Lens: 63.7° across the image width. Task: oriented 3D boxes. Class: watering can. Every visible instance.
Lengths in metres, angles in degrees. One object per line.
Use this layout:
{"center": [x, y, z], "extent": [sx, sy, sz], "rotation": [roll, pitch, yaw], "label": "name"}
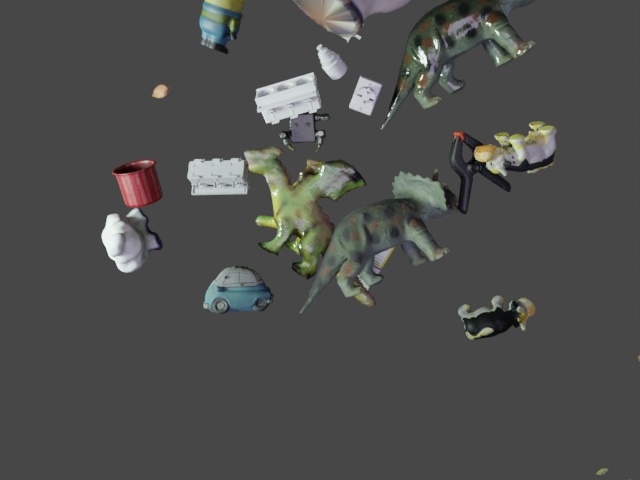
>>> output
{"center": [0.011, -0.508, 0.915], "extent": [0.346, 0.103, 0.227], "rotation": [31, 77, -10], "label": "watering can"}

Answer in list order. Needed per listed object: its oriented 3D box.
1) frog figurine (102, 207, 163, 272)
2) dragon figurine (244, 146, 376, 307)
{"center": [-0.434, 0.011, 1.134], "extent": [0.122, 0.162, 0.135], "rotation": [-2, 111, 8], "label": "frog figurine"}
{"center": [0.003, -0.055, 1.096], "extent": [0.410, 0.123, 0.240], "rotation": [33, 104, -3], "label": "dragon figurine"}
